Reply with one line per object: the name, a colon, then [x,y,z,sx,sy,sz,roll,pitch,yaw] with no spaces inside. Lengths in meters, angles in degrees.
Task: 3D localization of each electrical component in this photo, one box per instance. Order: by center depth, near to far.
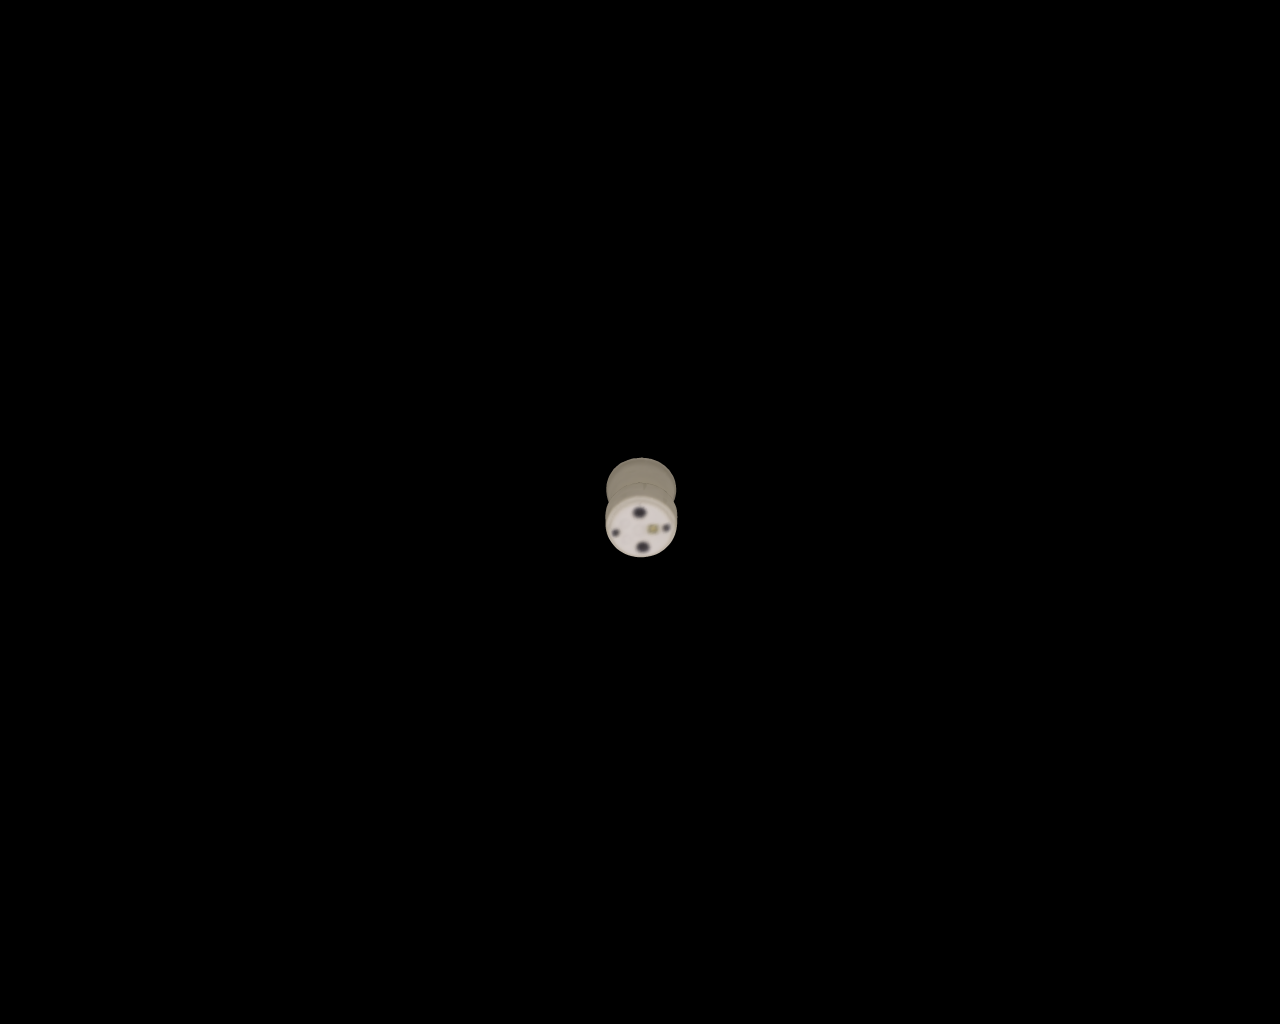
electrical component: [0.001,-0.003,0.650,0.045,0.044,0.055,0,28,0]
